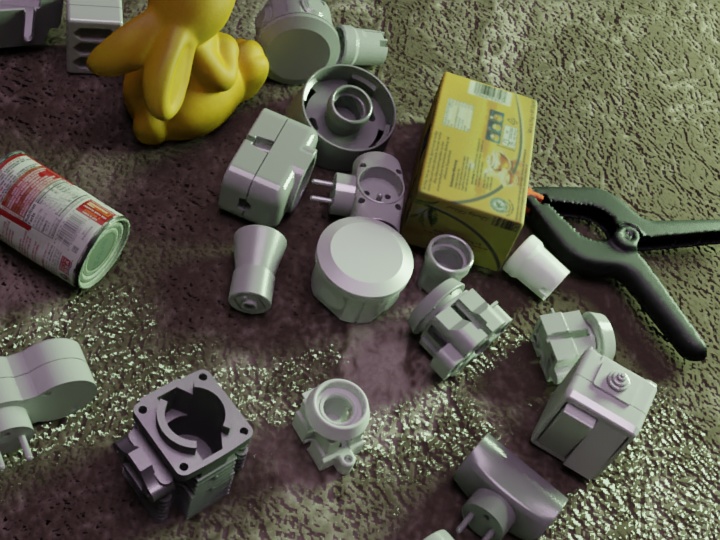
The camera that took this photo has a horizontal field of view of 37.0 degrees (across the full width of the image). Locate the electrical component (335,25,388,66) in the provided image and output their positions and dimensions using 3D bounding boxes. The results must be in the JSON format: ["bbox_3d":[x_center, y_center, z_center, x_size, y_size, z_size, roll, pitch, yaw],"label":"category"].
[{"bbox_3d":[-0.001,-0.218,1.053,0.046,0.040,0.040,-1,55,-24],"label":"electrical component"}]

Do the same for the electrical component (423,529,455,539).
[{"bbox_3d":[0.055,0.214,0.748,0.055,0.055,0.047,-26,62,-30],"label":"electrical component"}]

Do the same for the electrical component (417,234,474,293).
[{"bbox_3d":[0.071,-0.001,0.911,0.040,0.046,0.040,8,54,-10],"label":"electrical component"}]

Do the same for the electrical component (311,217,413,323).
[{"bbox_3d":[0.000,0.000,0.888,0.080,0.051,0.080,8,54,-10],"label":"electrical component"}]

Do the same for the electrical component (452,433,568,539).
[{"bbox_3d":[0.101,0.173,0.796,0.077,0.043,0.079,39,55,13],"label":"electrical component"}]

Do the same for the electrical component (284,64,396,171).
[{"bbox_3d":[-0.017,-0.138,0.990,0.099,0.064,0.099,7,67,-16],"label":"electrical component"}]

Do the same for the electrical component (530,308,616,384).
[{"bbox_3d":[0.179,0.061,0.898,0.055,0.048,0.066,-9,57,-12],"label":"electrical component"}]

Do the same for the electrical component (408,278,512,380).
[{"bbox_3d":[0.077,0.044,0.874,0.078,0.058,0.057,-35,73,-32],"label":"electrical component"}]

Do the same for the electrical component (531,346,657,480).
[{"bbox_3d":[0.181,0.111,0.829,0.062,0.096,0.061,30,53,7],"label":"electrical component"}]

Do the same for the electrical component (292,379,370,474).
[{"bbox_3d":[-0.020,0.112,0.799,0.048,0.055,0.066,-21,63,-27],"label":"electrical component"}]

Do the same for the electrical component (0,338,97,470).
[{"bbox_3d":[-0.249,0.103,0.743,0.138,0.052,0.073,-17,61,-25],"label":"electrical component"}]

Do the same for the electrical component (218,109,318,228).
[{"bbox_3d":[-0.075,-0.086,0.927,0.059,0.053,0.095,23,52,2],"label":"electrical component"}]

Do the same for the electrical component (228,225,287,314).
[{"bbox_3d":[-0.085,0.002,0.870,0.044,0.044,0.065,11,58,-8],"label":"electrical component"}]

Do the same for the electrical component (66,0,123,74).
[{"bbox_3d":[-0.242,-0.227,0.975,0.047,0.065,0.076,0,56,-16],"label":"electrical component"}]

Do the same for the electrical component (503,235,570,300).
[{"bbox_3d":[0.155,-0.001,0.940,0.046,0.040,0.040,42,55,9],"label":"electrical component"}]

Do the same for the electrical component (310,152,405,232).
[{"bbox_3d":[-0.004,-0.064,0.937,0.079,0.044,0.077,9,53,-9],"label":"electrical component"}]

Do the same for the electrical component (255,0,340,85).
[{"bbox_3d":[-0.061,-0.218,1.011,0.080,0.080,0.051,2,50,-14],"label":"electrical component"}]
